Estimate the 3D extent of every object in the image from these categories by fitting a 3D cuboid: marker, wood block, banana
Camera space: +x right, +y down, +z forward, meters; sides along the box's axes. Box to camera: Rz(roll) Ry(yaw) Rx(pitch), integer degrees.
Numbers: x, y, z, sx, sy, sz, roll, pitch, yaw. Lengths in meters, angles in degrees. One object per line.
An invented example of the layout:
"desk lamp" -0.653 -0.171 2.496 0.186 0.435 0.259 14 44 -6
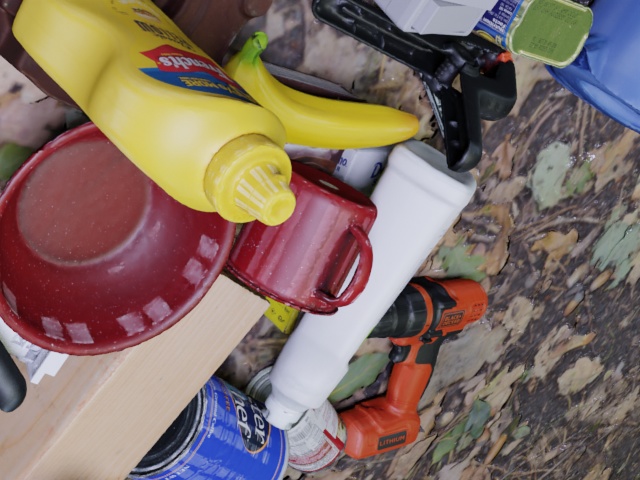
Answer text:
"marker" 0.106 -0.108 0.899 0.020 0.020 0.121 -41 143 -9
"wood block" -0.146 0.085 0.762 0.206 0.090 0.090 -50 144 4
"banana" -0.008 -0.086 0.710 0.197 0.070 0.037 14 70 -55

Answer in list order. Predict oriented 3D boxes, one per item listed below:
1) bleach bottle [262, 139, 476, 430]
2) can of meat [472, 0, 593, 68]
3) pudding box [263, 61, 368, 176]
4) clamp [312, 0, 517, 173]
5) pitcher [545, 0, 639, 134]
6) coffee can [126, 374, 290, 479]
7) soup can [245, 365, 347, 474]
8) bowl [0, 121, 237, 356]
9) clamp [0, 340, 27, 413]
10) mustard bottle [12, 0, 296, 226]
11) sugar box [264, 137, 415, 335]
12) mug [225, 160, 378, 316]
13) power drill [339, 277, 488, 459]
"bleach bottle" 0.026 0.044 0.827 0.251 0.068 0.102 -58 173 15
"can of meat" 0.151 -0.179 0.827 0.101 0.084 0.057 3 120 -47
"pudding box" -0.030 -0.078 0.773 0.113 0.039 0.090 6 118 -47
"clamp" 0.088 -0.132 0.798 0.036 0.164 0.209 -47 172 31
"pitcher" 0.324 -0.211 0.941 0.243 0.145 0.149 -56 179 6
"coffee can" -0.101 0.158 0.863 0.103 0.103 0.140 -47 144 -1
"soup can" -0.022 0.164 0.977 0.068 0.069 0.102 -42 143 -8
"bowl" -0.133 -0.011 0.652 0.161 0.055 0.162 -18 127 -26
"clamp" -0.245 0.029 0.633 0.120 0.039 0.171 -3 115 2
"mustard bottle" -0.071 -0.065 0.524 0.096 0.192 0.058 13 114 -47
"sugar box" 0.021 -0.006 0.887 0.093 0.048 0.176 -2 121 -43
"mug" -0.005 0.001 0.743 0.093 0.117 0.081 16 106 -42
"power drill" 0.072 0.123 1.043 0.184 0.057 0.188 -4 125 -44
